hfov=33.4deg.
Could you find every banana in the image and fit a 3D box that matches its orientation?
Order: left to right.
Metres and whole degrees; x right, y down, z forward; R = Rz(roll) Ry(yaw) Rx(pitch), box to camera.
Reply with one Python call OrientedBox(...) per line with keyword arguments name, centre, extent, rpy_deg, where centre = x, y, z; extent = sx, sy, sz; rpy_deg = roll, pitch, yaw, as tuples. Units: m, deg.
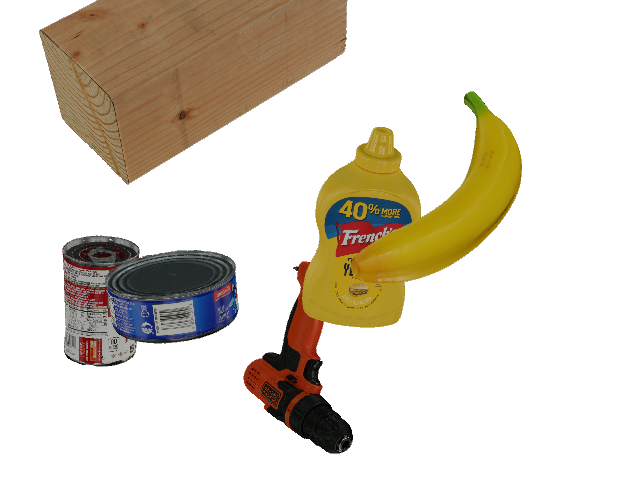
OrientedBox(name="banana", centre=(0.093, -0.027, 0.733), extent=(0.070, 0.037, 0.197), rpy_deg=(24, 50, 16))

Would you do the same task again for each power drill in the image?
OrientedBox(name="power drill", centre=(-0.002, 0.132, 1.236), extent=(0.057, 0.188, 0.185), rpy_deg=(15, 11, -45))

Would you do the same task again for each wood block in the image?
OrientedBox(name="wood block", centre=(-0.086, -0.144, 0.779), extent=(0.205, 0.090, 0.091), rpy_deg=(-35, -29, -23))

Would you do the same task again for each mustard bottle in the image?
OrientedBox(name="mustard bottle", centre=(0.042, -0.013, 0.982), extent=(0.096, 0.192, 0.058), rpy_deg=(7, 27, -4))

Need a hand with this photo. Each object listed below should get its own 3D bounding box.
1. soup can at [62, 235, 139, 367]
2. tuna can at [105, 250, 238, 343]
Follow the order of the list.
OrientedBox(name="soup can", centre=(-0.200, 0.055, 0.968), extent=(0.068, 0.102, 0.068), rpy_deg=(4, 20, -2))
OrientedBox(name="tuna can", centre=(-0.097, 0.036, 0.703), extent=(0.086, 0.034, 0.086), rpy_deg=(-4, 19, 1))
